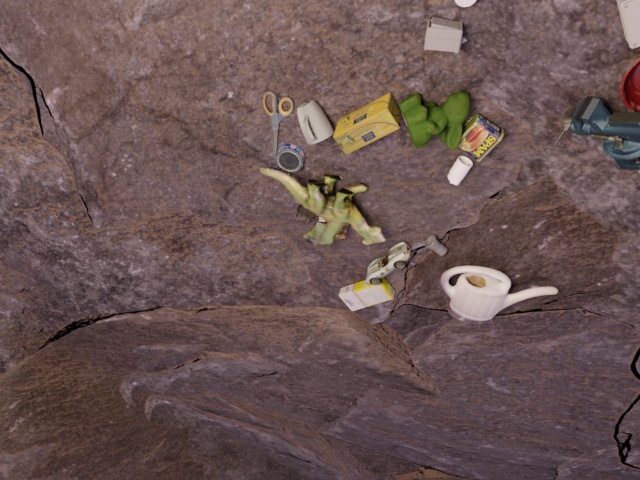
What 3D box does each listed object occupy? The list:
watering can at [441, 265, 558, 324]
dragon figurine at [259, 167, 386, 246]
[{"bbox_3d":[0.552,0.183,1.649,0.348,0.106,0.219,13,133,6],"label":"watering can"},{"bbox_3d":[0.005,-0.078,1.545,0.410,0.125,0.237,14,121,3],"label":"dragon figurine"}]
